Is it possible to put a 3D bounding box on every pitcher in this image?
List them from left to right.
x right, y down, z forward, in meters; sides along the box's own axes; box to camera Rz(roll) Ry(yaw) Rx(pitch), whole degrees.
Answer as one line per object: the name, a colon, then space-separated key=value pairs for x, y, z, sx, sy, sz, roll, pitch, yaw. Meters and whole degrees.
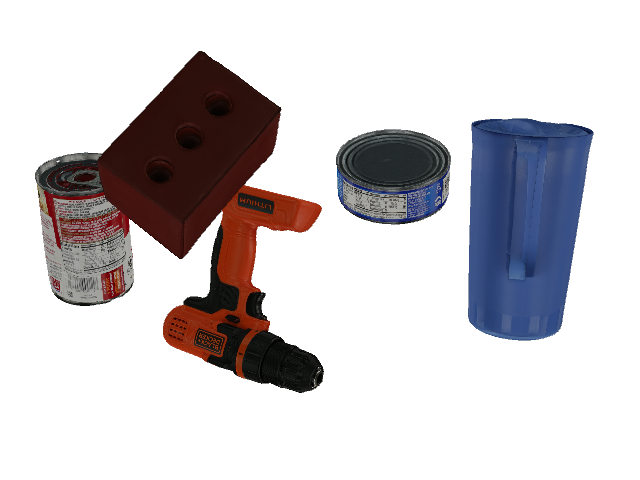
pitcher: x=0.227 y=-0.013 z=1.202 sx=0.149 sy=0.243 sz=0.145 roll=-7 pitch=17 yaw=-33

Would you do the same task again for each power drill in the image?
power drill: x=-0.060 y=0.044 z=1.064 sx=0.185 sy=0.187 sz=0.057 roll=16 pitch=1 yaw=26

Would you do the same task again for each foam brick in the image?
foam brick: x=-0.064 y=-0.041 z=0.524 sx=0.053 sy=0.078 sz=0.051 roll=36 pitch=-18 yaw=6

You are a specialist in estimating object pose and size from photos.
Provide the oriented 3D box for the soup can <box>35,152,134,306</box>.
soup can: x=-0.182 y=-0.008 z=0.834 sx=0.068 sy=0.102 sz=0.068 roll=0 pitch=30 yaw=0

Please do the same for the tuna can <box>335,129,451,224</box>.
tuna can: x=0.055 y=-0.048 z=0.804 sx=0.086 sy=0.034 sz=0.086 roll=-2 pitch=35 yaw=1
